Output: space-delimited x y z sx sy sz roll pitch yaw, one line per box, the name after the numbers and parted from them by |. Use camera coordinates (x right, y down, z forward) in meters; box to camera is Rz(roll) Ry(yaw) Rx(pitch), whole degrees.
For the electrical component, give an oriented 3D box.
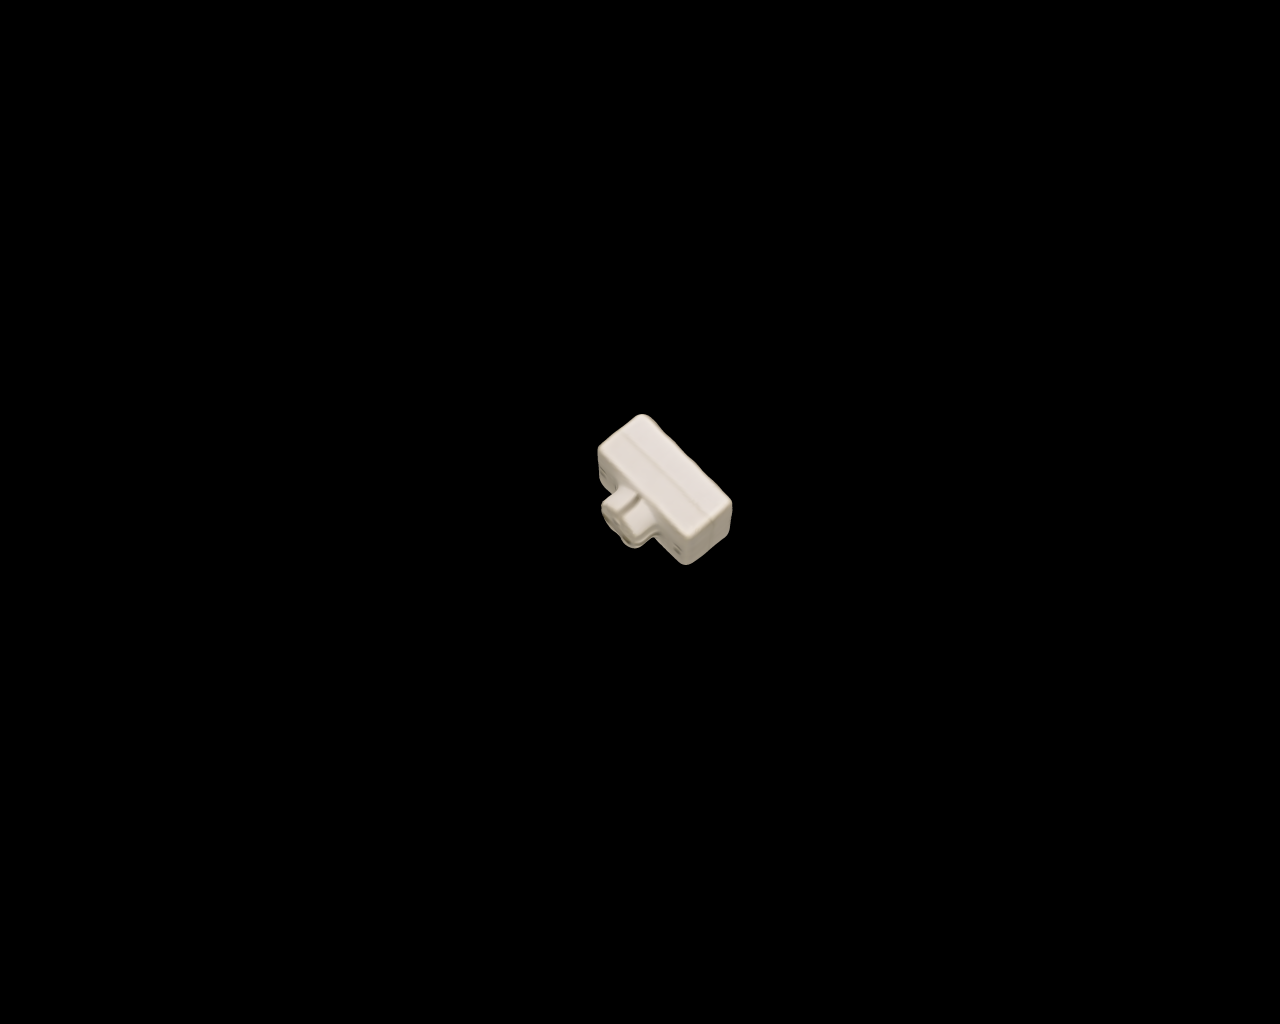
0.001 -0.003 0.650 0.076 0.083 0.047 -38 -19 -16 | electrical component
